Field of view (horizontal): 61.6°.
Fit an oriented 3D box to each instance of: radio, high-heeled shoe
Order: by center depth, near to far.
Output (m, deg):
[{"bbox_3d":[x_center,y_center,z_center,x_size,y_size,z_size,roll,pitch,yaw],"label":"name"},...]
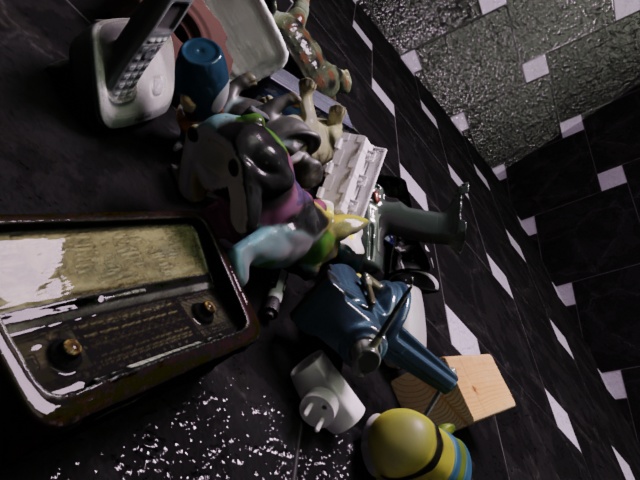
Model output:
[{"bbox_3d":[-0.147,0.052,0.382,0.131,0.073,0.229,60,25,10],"label":"radio"},{"bbox_3d":[0.153,0.026,0.933,0.248,0.086,0.145,30,50,-75],"label":"high-heeled shoe"}]

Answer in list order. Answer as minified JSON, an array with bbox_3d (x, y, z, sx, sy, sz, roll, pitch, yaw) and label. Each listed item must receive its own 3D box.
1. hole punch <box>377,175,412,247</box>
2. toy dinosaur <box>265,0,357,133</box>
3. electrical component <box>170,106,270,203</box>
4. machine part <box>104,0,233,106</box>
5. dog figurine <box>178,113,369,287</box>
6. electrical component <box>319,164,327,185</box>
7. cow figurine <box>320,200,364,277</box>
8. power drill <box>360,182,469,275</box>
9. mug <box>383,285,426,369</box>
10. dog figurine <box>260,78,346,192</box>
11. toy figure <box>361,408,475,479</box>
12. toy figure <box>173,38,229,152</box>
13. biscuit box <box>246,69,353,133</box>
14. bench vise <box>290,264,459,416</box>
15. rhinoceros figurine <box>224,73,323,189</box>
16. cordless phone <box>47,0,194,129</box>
[{"bbox_3d":[0.094,-0.057,0.969,0.116,0.092,0.142,10,46,-8],"label":"hole punch"},{"bbox_3d":[-0.036,-0.341,1.047,0.404,0.131,0.192,50,37,-23],"label":"toy dinosaur"},{"bbox_3d":[-0.100,-0.090,0.596,0.074,0.119,0.048,18,43,-58],"label":"electrical component"},{"bbox_3d":[-0.186,-0.263,0.691,0.179,0.056,0.179,38,42,-45],"label":"machine part"},{"bbox_3d":[-0.036,-0.038,0.571,0.109,0.191,0.219,22,22,35],"label":"dog figurine"},{"bbox_3d":[0.012,-0.110,0.944,0.063,0.021,0.094,45,27,-21],"label":"electrical component"},{"bbox_3d":[-0.004,-0.002,0.730,0.167,0.068,0.098,31,40,-42],"label":"cow figurine"},{"bbox_3d":[0.127,-0.057,0.848,0.086,0.207,0.232,89,7,-71],"label":"power drill"},{"bbox_3d":[0.108,0.123,0.759,0.109,0.081,0.107,33,42,-51],"label":"mug"},{"bbox_3d":[-0.024,-0.124,0.830,0.172,0.121,0.190,29,49,-40],"label":"dog figurine"},{"bbox_3d":[0.121,0.244,0.615,0.180,0.089,0.082,36,24,-33],"label":"toy figure"},{"bbox_3d":[-0.132,-0.145,0.587,0.064,0.154,0.058,-34,73,-28],"label":"toy figure"},{"bbox_3d":[-0.035,-0.236,0.940,0.202,0.059,0.063,22,40,-39],"label":"biscuit box"},{"bbox_3d":[0.080,0.114,0.627,0.240,0.129,0.224,38,-2,-15],"label":"bench vise"},{"bbox_3d":[-0.068,-0.135,0.687,0.190,0.112,0.073,37,-26,21],"label":"rhinoceros figurine"},{"bbox_3d":[-0.166,-0.204,0.539,0.088,0.184,0.146,48,25,-6],"label":"cordless phone"}]
